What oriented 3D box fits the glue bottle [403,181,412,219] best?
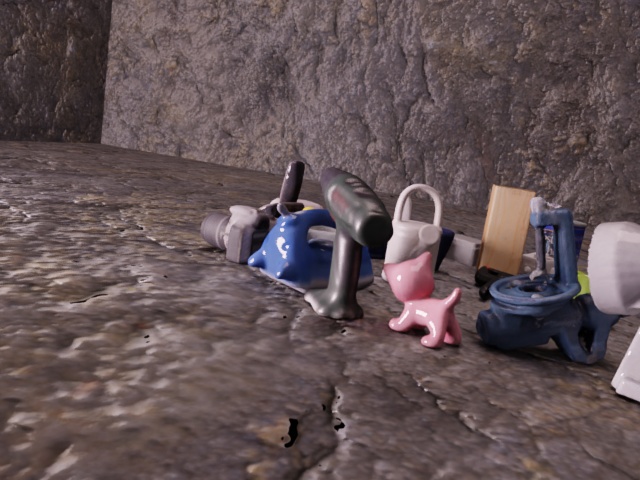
[{"bbox_3d":[0.221,-0.071,1.518,0.037,0.173,0.078,9,10,0],"label":"glue bottle"}]

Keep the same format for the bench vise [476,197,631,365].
[{"bbox_3d":[0.336,0.054,0.812,0.208,0.220,0.121,5,11,-21],"label":"bench vise"}]

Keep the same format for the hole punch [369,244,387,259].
[{"bbox_3d":[0.125,-0.010,1.334,0.109,0.091,0.100,3,12,-31],"label":"hole punch"}]

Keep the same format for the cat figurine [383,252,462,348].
[{"bbox_3d":[0.146,0.077,0.811,0.067,0.118,0.127,-1,14,-42],"label":"cat figurine"}]

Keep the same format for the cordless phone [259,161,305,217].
[{"bbox_3d":[-0.097,-0.104,1.396,0.093,0.185,0.148,15,12,31],"label":"cordless phone"}]

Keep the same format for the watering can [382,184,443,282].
[{"bbox_3d":[0.188,-0.010,1.102,0.101,0.194,0.172,3,12,-28],"label":"watering can"}]

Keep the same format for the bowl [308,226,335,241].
[{"bbox_3d":[0.011,0.004,1.207,0.167,0.075,0.167,9,10,-1],"label":"bowl"}]

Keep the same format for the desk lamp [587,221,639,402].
[{"bbox_3d":[0.428,0.092,0.705,0.118,0.213,0.202,-1,14,-44],"label":"desk lamp"}]

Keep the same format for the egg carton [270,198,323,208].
[{"bbox_3d":[-0.065,-0.073,1.574,0.151,0.069,0.107,2,13,-34],"label":"egg carton"}]

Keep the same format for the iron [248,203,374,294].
[{"bbox_3d":[0.011,0.010,0.992,0.259,0.141,0.118,0,14,-42],"label":"iron"}]

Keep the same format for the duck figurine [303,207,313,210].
[{"bbox_3d":[-0.030,-0.035,1.354,0.077,0.086,0.105,12,11,18],"label":"duck figurine"}]

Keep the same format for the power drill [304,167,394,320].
[{"bbox_3d":[0.034,0.003,0.863,0.076,0.208,0.229,5,11,-21],"label":"power drill"}]

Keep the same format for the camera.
[{"bbox_3d":[-0.154,-0.021,1.130,0.136,0.101,0.144,15,12,30],"label":"camera"}]

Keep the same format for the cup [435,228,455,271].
[{"bbox_3d":[0.232,0.019,1.262,0.118,0.095,0.091,6,11,-15],"label":"cup"}]
